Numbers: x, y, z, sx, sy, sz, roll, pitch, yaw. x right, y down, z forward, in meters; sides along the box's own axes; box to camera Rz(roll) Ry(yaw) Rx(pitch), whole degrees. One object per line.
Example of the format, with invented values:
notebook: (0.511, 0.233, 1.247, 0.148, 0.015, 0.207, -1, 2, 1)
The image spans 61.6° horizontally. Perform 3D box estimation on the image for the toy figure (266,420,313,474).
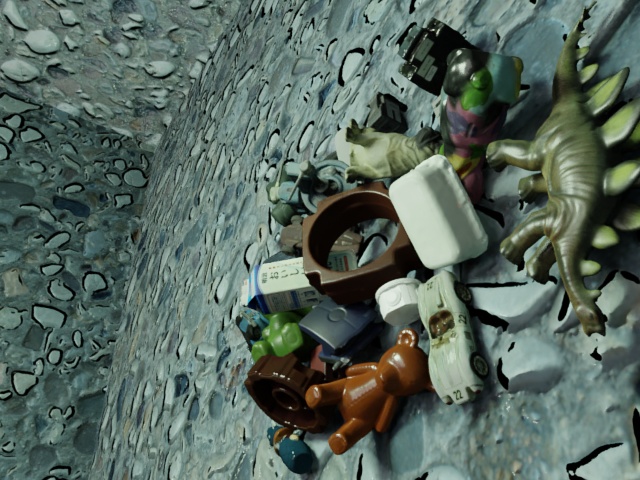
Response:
toy figure: (-0.063, 0.407, 1.058, 0.064, 0.057, 0.155, -57, 22, -10)

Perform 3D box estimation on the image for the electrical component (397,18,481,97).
electrical component: (0.209, -0.327, 0.969, 0.115, 0.134, 0.058, -57, 31, 19)

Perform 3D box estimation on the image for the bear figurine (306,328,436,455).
bear figurine: (0.089, 0.234, 0.840, 0.196, 0.132, 0.120, -49, 62, 41)

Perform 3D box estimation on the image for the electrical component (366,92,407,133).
electrical component: (0.136, -0.238, 1.101, 0.048, 0.075, 0.119, -42, 35, 42)

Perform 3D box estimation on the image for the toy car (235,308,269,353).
toy car: (-0.116, 0.214, 1.215, 0.103, 0.161, 0.109, -31, 27, -21)

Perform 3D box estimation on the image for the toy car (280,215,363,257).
toy car: (-0.002, -0.003, 1.154, 0.202, 0.053, 0.089, 7, 67, 37)

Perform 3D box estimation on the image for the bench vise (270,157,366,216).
bench vise: (-0.018, -0.113, 1.098, 0.224, 0.240, 0.129, 15, 83, 19)

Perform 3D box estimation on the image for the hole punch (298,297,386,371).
hole punch: (0.038, 0.155, 0.959, 0.142, 0.092, 0.116, -35, 12, -26)

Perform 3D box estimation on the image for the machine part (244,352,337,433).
machine part: (-0.054, 0.286, 1.002, 0.179, 0.179, 0.056, -35, 12, 46)

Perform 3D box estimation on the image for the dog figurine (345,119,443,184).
dog figurine: (0.147, -0.163, 1.003, 0.172, 0.191, 0.121, -72, -19, -65)

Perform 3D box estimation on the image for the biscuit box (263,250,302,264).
biscuit box: (-0.071, 0.057, 1.290, 0.203, 0.059, 0.063, -29, 50, 50)

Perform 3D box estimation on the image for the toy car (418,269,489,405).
toy car: (0.190, 0.140, 0.788, 0.073, 0.056, 0.202, -41, 39, 41)

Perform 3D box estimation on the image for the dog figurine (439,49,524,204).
dog figurine: (0.225, -0.163, 0.812, 0.191, 0.109, 0.219, -51, -29, -74)

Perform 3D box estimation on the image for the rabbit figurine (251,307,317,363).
rabbit figurine: (-0.070, 0.169, 1.119, 0.121, 0.159, 0.170, -39, 63, 27)

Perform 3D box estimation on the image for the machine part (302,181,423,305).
machine part: (0.073, 0.006, 0.961, 0.202, 0.087, 0.201, -19, 48, 18)

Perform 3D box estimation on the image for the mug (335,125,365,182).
mug: (0.087, -0.187, 1.161, 0.109, 0.080, 0.107, -28, 60, 43)

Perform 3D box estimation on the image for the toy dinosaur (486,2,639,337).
toy dinosaur: (0.323, -0.108, 0.678, 0.198, 0.105, 0.471, -27, 49, 43)

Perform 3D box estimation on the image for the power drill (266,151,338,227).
power drill: (-0.044, -0.137, 1.335, 0.232, 0.086, 0.207, -51, 30, -7)
